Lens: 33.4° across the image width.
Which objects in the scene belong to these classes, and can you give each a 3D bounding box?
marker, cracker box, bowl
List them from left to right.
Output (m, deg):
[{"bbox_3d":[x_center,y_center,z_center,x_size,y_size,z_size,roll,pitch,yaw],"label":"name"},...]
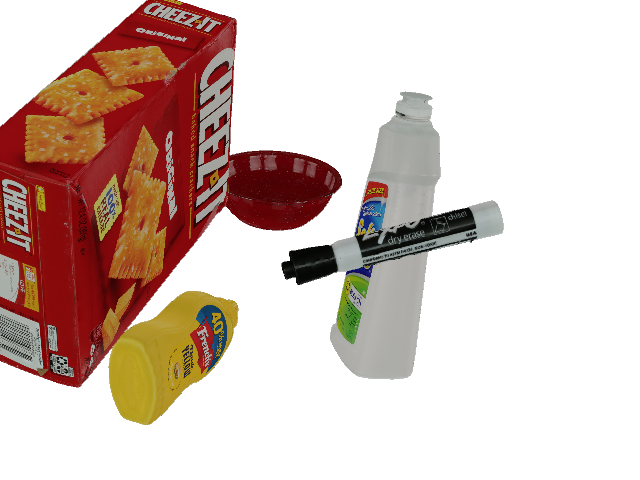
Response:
[{"bbox_3d":[-0.128,-0.036,0.685,0.072,0.164,0.213,19,41,13],"label":"cracker box"},{"bbox_3d":[-0.056,-0.056,1.298,0.162,0.055,0.162,4,26,-2],"label":"bowl"},{"bbox_3d":[0.038,0.002,0.575,0.121,0.020,0.020,-14,1,-5],"label":"marker"}]

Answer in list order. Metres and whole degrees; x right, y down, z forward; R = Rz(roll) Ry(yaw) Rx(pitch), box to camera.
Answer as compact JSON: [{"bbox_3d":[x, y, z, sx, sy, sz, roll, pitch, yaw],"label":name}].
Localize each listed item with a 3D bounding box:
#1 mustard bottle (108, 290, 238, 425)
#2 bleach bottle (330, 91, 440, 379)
[{"bbox_3d":[-0.141,0.106,1.105,0.058,0.096,0.191,10,24,24],"label":"mustard bottle"},{"bbox_3d":[0.063,-0.008,0.952,0.068,0.251,0.103,3,19,-15],"label":"bleach bottle"}]
